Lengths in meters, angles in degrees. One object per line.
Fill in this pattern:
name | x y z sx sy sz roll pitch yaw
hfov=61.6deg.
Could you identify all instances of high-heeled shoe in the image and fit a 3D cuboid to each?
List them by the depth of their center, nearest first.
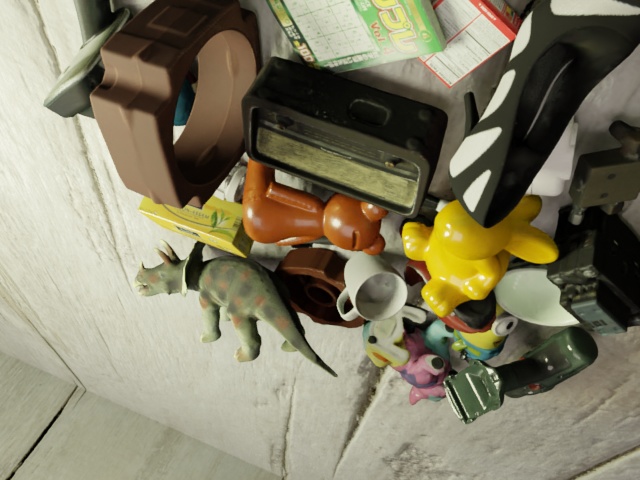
high-heeled shoe | 0.204 -0.112 0.447 0.086 0.145 0.249 10 154 -32

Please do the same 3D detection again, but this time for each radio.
radio | 0.026 -0.118 0.625 0.230 0.073 0.131 20 156 7

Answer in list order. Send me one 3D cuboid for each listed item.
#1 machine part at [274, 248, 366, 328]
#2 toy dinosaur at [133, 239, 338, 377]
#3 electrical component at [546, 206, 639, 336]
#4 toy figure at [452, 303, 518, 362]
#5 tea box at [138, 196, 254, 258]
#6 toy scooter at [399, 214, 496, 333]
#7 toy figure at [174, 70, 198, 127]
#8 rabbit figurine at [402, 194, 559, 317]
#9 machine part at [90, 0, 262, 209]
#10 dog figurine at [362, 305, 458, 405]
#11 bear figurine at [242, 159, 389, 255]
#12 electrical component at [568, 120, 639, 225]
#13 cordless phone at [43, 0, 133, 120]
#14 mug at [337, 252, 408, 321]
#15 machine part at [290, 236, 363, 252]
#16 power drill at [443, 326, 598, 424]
machine part | 0.007 0.083 0.936 0.179 0.056 0.179 19 145 14
toy dinosaur | -0.135 0.092 0.919 0.405 0.131 0.192 10 118 32
electrical component | 0.315 0.037 0.601 0.115 0.134 0.058 36 145 -17
toy figure | 0.245 0.128 0.818 0.089 0.082 0.180 17 147 11
tea box | -0.192 -0.037 0.870 0.170 0.068 0.098 19 169 13
toy scooter | 0.167 0.057 0.750 0.184 0.075 0.135 56 166 19
toy figure | -0.191 -0.215 0.668 0.058 0.064 0.154 51 157 37
rabbit figurine | 0.176 0.007 0.600 0.162 0.122 0.173 -11 157 10
machine part | -0.146 -0.153 0.592 0.087 0.201 0.201 19 146 14
dog figurine | 0.166 0.219 0.970 0.192 0.108 0.219 16 147 13
bear figurine | -0.004 -0.049 0.740 0.196 0.132 0.120 -1 142 7
electrical component | 0.290 -0.067 0.538 0.078 0.045 0.102 -12 136 5
cordless phone | -0.264 -0.238 0.604 0.089 0.146 0.184 16 147 0
mug | 0.071 0.070 0.816 0.080 0.107 0.109 37 104 -23
machine part | -0.002 -0.002 0.825 0.139 0.039 0.084 2 173 20
power drill | 0.296 0.217 0.824 0.207 0.086 0.232 -2 148 -26
